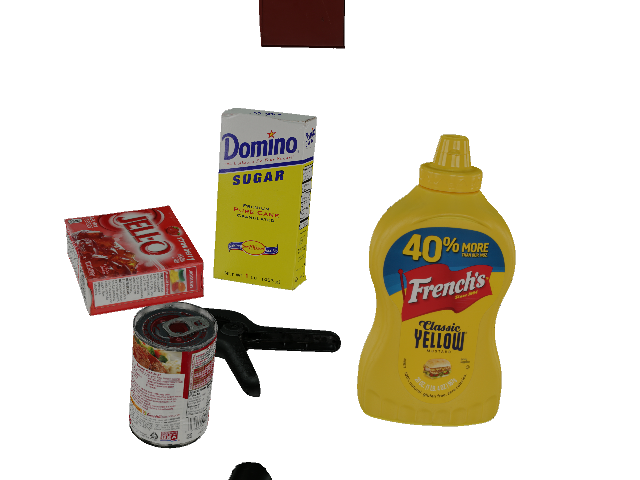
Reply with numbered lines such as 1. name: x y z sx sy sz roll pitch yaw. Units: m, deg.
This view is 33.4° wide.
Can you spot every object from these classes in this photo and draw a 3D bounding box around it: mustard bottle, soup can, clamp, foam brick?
1. mustard bottle: 0.079 0.025 0.708 0.096 0.192 0.058 4 14 -2
2. soup can: -0.122 0.111 0.876 0.068 0.102 0.068 6 29 -4
3. clamp: -0.103 0.122 1.260 0.210 0.036 0.164 14 23 26
4. foam brick: -0.018 -0.204 0.980 0.078 0.051 0.053 0 16 -4

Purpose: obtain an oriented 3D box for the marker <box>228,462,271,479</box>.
1. marker: -0.045 0.126 0.420 0.020 0.020 0.121 0 24 18

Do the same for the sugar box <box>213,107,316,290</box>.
1. sugar box: -0.058 -0.043 1.095 0.093 0.176 0.048 7 16 16

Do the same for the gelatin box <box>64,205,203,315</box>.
1. gelatin box: -0.121 0.010 0.689 0.073 0.030 0.089 -8 29 -19
